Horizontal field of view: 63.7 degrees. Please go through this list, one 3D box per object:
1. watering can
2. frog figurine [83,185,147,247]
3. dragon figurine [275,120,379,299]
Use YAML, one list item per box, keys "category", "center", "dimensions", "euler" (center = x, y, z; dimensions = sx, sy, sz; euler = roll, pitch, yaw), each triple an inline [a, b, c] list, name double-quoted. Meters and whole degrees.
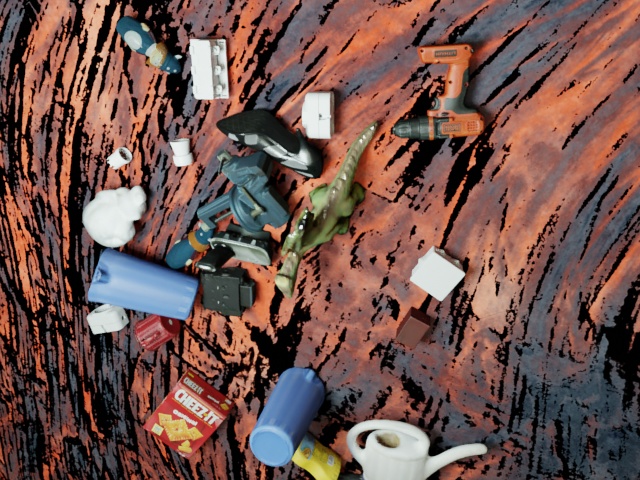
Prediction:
- category: "watering can"
  center: [0.237, 0.571, 1.326]
  dimensions: [0.348, 0.106, 0.220]
  euler: [9, 113, 9]
- category: "frog figurine"
  center: [-0.486, -0.060, 1.243]
  dimensions: [0.158, 0.123, 0.138]
  euler: [-23, 86, 31]
- category: "dragon figurine"
  center: [0.003, -0.054, 1.076]
  dimensions: [0.122, 0.247, 0.403]
  euler: [27, 116, 6]
